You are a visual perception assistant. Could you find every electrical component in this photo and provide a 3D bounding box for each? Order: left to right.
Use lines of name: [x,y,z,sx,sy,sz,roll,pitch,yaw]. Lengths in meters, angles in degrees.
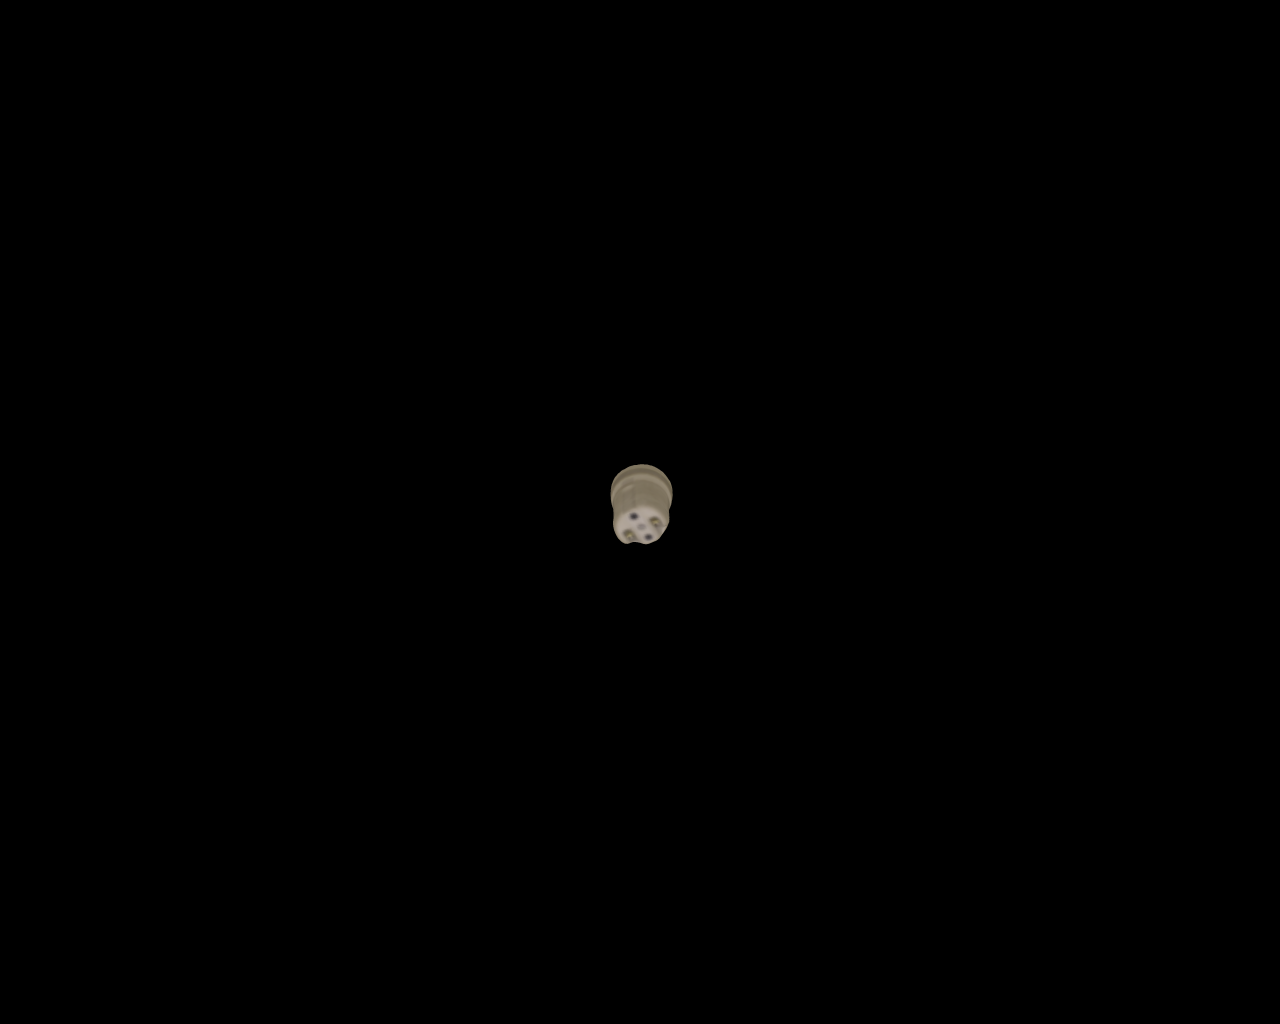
electrical component: [0.001,-0.003,0.650,0.040,0.040,0.046,0,30,0]
